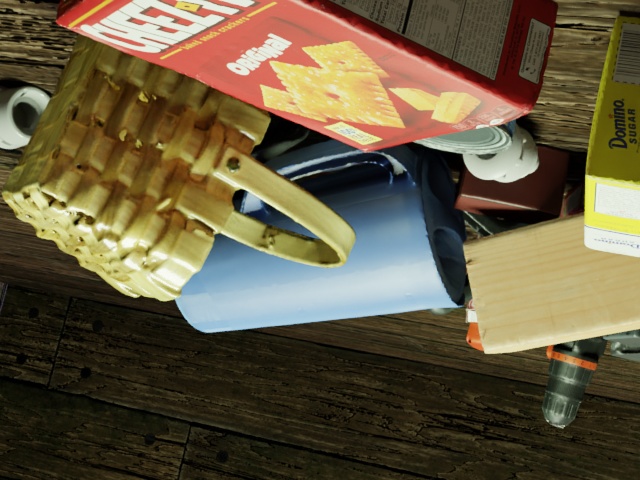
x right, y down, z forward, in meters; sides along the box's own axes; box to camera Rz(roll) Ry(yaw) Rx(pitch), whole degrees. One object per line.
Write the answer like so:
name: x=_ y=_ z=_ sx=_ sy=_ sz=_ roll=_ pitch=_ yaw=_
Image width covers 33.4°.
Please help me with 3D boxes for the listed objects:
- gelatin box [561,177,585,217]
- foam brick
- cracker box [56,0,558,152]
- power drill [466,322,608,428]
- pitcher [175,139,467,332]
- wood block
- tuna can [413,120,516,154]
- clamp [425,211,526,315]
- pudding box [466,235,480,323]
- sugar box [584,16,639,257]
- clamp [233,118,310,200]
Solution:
gelatin box: x=0.253 y=-0.024 z=0.888 sx=0.089 sy=0.030 sz=0.073 roll=12 pitch=170 yaw=2
foam brick: x=0.149 y=-0.046 z=0.831 sx=0.078 sy=0.053 sz=0.051 roll=13 pitch=170 yaw=4
cracker box: x=-0.010 y=-0.118 z=0.567 sx=0.213 sy=0.072 sz=0.164 roll=19 pitch=168 yaw=-29
power drill: x=0.260 y=0.116 z=1.278 sx=0.057 sy=0.184 sz=0.188 roll=19 pitch=177 yaw=-34
pitcher: x=-0.006 y=0.001 z=0.896 sx=0.243 sy=0.149 sz=0.144 roll=-11 pitch=180 yaw=20
wood block: x=0.225 y=0.023 z=0.800 sx=0.206 sy=0.091 sz=0.090 roll=-15 pitch=169 yaw=32
tuna can: x=0.090 y=-0.087 z=0.722 sx=0.086 sy=0.034 sz=0.086 roll=12 pitch=170 yaw=2
clamp: x=0.172 y=0.003 z=1.011 sx=0.171 sy=0.120 sz=0.039 roll=-7 pitch=-167 yaw=-25
pudding box: x=0.185 y=0.044 z=1.182 sx=0.039 sy=0.090 sz=0.113 roll=10 pitch=170 yaw=12
sugar box: x=0.183 y=-0.053 z=0.628 sx=0.048 sy=0.093 sz=0.176 roll=12 pitch=170 yaw=13
clamp: x=-0.103 y=-0.070 z=0.930 sx=0.164 sy=0.036 sz=0.210 roll=16 pitch=152 yaw=-3
